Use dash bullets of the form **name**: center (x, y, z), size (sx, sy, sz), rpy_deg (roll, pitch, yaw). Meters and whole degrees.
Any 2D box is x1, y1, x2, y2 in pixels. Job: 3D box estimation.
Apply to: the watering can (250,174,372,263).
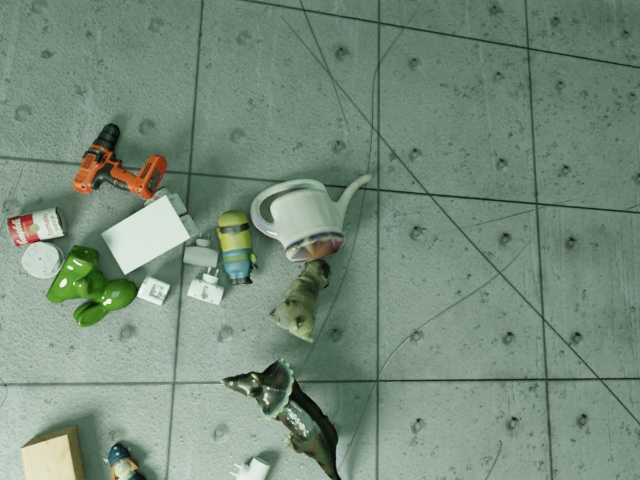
- **watering can**: center (0.004, -0.065, 1.285), size (0.349, 0.102, 0.228), rpy_deg (-12, 63, -17)
